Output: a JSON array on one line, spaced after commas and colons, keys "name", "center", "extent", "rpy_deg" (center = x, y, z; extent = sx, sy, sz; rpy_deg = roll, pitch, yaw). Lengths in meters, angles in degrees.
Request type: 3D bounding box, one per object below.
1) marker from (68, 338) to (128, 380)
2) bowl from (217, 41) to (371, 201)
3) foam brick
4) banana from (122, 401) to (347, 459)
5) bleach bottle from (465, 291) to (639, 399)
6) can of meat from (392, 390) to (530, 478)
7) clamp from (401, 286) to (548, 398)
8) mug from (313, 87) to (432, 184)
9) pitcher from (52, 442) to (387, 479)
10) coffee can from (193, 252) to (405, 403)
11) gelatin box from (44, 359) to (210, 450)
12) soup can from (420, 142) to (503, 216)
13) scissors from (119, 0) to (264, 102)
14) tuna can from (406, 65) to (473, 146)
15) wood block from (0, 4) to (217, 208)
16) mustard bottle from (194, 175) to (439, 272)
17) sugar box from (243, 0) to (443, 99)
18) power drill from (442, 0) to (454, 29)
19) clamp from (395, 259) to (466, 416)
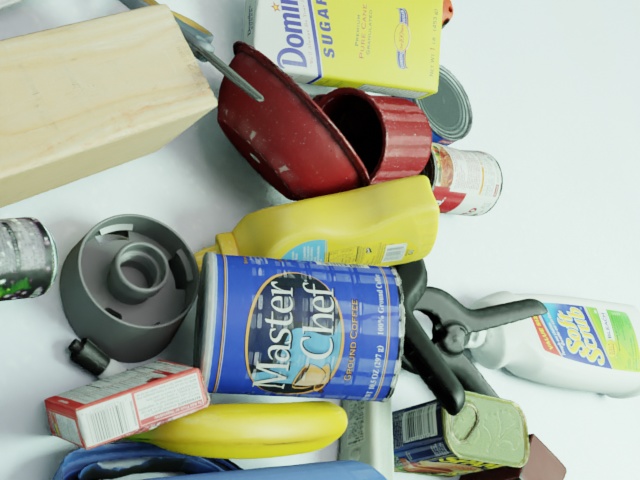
[{"name": "marker", "center": [-0.129, 0.109, 0.758], "extent": [0.121, 0.020, 0.020], "rpy_deg": [41, 49, -22]}, {"name": "bowl", "center": [-0.033, -0.083, 0.869], "extent": [0.055, 0.162, 0.162], "rpy_deg": [-43, 105, -7]}, {"name": "foam brick", "center": [0.169, 0.213, 0.944], "extent": [0.051, 0.078, 0.053], "rpy_deg": [46, 47, -15]}, {"name": "banana", "center": [-0.040, 0.132, 0.762], "extent": [0.197, 0.070, 0.037], "rpy_deg": [7, 95, -40]}, {"name": "bleach bottle", "center": [0.229, 0.105, 1.060], "extent": [0.250, 0.068, 0.102], "rpy_deg": [7, 67, -38]}, {"name": "can of meat", "center": [0.112, 0.168, 0.907], "extent": [0.101, 0.084, 0.057], "rpy_deg": [17, 61, -37]}, {"name": "clamp", "center": [0.118, 0.099, 0.949], "extent": [0.171, 0.039, 0.120], "rpy_deg": [11, 76, -11]}, {"name": "mug", "center": [0.039, -0.096, 0.967], "extent": [0.117, 0.093, 0.081], "rpy_deg": [41, 28, 31]}, {"name": "pitcher", "center": [-0.058, 0.206, 0.714], "extent": [0.242, 0.145, 0.149], "rpy_deg": [2, 82, -46]}, {"name": "coffee can", "center": [-0.018, 0.065, 0.781], "extent": [0.140, 0.103, 0.103], "rpy_deg": [4, 65, -10]}, {"name": "gelatin box", "center": [-0.128, 0.108, 0.704], "extent": [0.089, 0.073, 0.030], "rpy_deg": [-16, 96, -29]}, {"name": "soup can", "center": [0.119, -0.059, 1.028], "extent": [0.102, 0.069, 0.068], "rpy_deg": [5, 69, -42]}, {"name": "scissors", "center": [-0.086, -0.149, 0.839], "extent": [0.202, 0.016, 0.096], "rpy_deg": [39, 15, 29]}, {"name": "tuna can", "center": [0.114, -0.135, 1.081], "extent": [0.086, 0.034, 0.086], "rpy_deg": [19, 59, -36]}, {"name": "wood block", "center": [-0.185, -0.091, 0.746], "extent": [0.205, 0.091, 0.090], "rpy_deg": [-27, 90, -45]}, {"name": "mustard bottle", "center": [-0.006, 0.001, 0.849], "extent": [0.191, 0.096, 0.058], "rpy_deg": [-12, 68, -11]}, {"name": "sugar box", "center": [0.021, -0.184, 0.954], "extent": [0.176, 0.048, 0.093], "rpy_deg": [4, 86, -21]}, {"name": "power drill", "center": [0.040, -0.257, 1.054], "extent": [0.187, 0.057, 0.184], "rpy_deg": [-21, 90, -43]}, {"name": "clamp", "center": [0.032, 0.052, 0.895], "extent": [0.164, 0.036, 0.210], "rpy_deg": [4, 48, -5]}]
